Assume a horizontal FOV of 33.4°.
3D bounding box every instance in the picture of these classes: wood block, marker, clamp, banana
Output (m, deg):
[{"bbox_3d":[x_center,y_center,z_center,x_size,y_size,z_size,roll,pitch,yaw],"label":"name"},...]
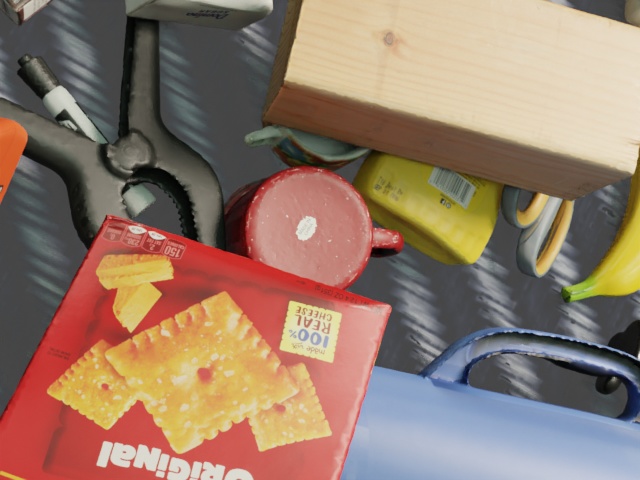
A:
[{"bbox_3d":[0.080,-0.097,0.635,0.206,0.090,0.091,14,79,-9],"label":"wood block"},{"bbox_3d":[-0.148,-0.067,0.669,0.020,0.020,0.121,-39,94,-15],"label":"marker"},{"bbox_3d":[-0.130,-0.047,0.638,0.164,0.036,0.210,-24,83,-29],"label":"clamp"},{"bbox_3d":[0.227,-0.041,0.752,0.069,0.037,0.198,21,79,-23],"label":"banana"}]

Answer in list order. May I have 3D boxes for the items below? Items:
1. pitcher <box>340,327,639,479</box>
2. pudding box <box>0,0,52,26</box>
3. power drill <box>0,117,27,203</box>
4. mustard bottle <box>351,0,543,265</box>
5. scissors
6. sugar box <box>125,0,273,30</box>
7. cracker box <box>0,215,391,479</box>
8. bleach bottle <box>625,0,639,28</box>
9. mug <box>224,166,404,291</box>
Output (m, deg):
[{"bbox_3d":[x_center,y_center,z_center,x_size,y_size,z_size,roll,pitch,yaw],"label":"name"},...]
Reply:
[{"bbox_3d":[0.093,0.140,0.655,0.242,0.145,0.149,17,44,-9],"label":"pitcher"},{"bbox_3d":[-0.192,-0.204,0.663,0.090,0.039,0.113,-43,96,-16],"label":"pudding box"},{"bbox_3d":[-0.259,-0.068,0.578,0.187,0.057,0.184,25,98,6],"label":"power drill"},{"bbox_3d":[0.102,-0.086,0.716,0.096,0.058,0.191,33,77,-17],"label":"mustard bottle"},{"bbox_3d":[0.170,-0.074,0.732,0.096,0.016,0.201,33,74,-51],"label":"scissors"},{"bbox_3d":[-0.084,-0.227,0.674,0.093,0.048,0.176,-4,82,-44],"label":"sugar box"},{"bbox_3d":[-0.072,0.106,0.530,0.164,0.072,0.213,19,57,2],"label":"cracker box"},{"bbox_3d":[0.305,-0.123,0.773,0.251,0.068,0.102,39,75,-5],"label":"bleach bottle"},{"bbox_3d":[-0.004,0.001,0.667,0.117,0.082,0.093,5,82,-14],"label":"mug"}]
